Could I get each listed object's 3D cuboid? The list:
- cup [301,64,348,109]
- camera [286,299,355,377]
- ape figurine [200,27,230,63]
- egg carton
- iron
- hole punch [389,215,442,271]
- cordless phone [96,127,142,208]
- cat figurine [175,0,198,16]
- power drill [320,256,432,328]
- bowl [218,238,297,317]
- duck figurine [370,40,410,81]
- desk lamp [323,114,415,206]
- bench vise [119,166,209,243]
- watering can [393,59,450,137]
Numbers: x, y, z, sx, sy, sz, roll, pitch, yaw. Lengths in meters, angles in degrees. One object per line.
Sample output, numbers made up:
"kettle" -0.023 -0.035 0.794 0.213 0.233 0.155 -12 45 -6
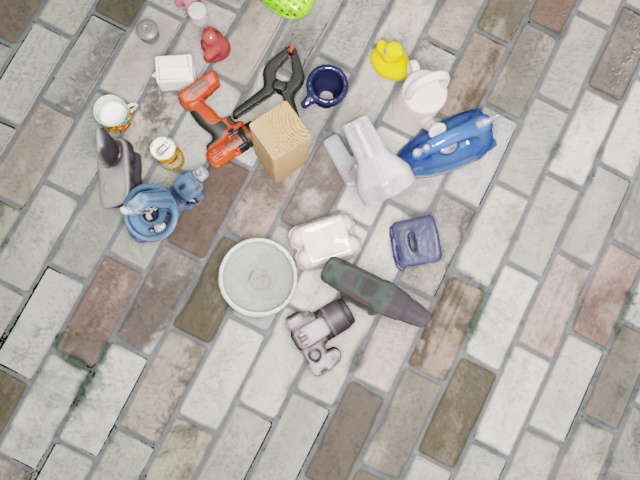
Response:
"cup" 0.004 -0.322 1.274 0.118 0.095 0.091 -41 88 -7
"camera" 0.013 0.198 1.216 0.137 0.100 0.143 -30 86 -6
"ape figurine" -0.240 -0.439 1.272 0.076 0.092 0.078 18 83 -1
"egg carton" 0.011 0.004 1.252 0.150 0.069 0.107 -19 85 -5
"iron" 0.269 -0.210 1.255 0.258 0.141 0.118 -25 86 -6
"hole punch" 0.207 0.007 1.254 0.101 0.091 0.109 -10 85 -4
"cordless phone" -0.434 -0.148 1.182 0.094 0.185 0.148 -8 84 -4
"cat figurine" -0.273 -0.579 1.272 0.067 0.117 0.128 36 83 1
"power drill" 0.107 0.111 1.177 0.229 0.208 0.076 28 83 0
"bowl" -0.132 0.081 1.232 0.167 0.074 0.167 0 84 -4
"duck figurine" 0.167 -0.414 1.298 0.104 0.086 0.077 34 83 1
"desk lamp" 0.097 -0.167 1.203 0.118 0.213 0.203 -30 86 -6
"bench vise" -0.328 -0.089 1.165 0.121 0.219 0.207 32 83 1
"watering can" 0.227 -0.308 1.236 0.101 0.194 0.173 -38 87 -6
